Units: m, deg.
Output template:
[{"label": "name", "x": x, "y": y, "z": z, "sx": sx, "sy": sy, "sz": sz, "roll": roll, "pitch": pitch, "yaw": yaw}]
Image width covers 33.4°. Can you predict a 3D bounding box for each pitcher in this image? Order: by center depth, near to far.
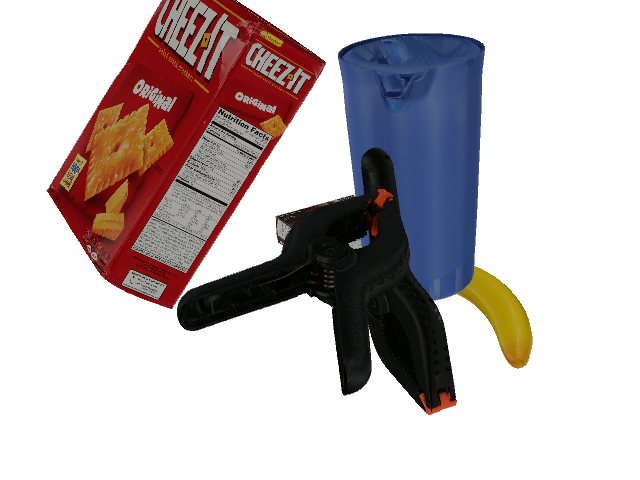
[{"label": "pitcher", "x": 0.094, "y": -0.074, "z": 1.024, "sx": 0.149, "sy": 0.243, "sz": 0.145, "roll": -17, "pitch": 27, "yaw": -26}]

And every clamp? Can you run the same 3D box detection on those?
[{"label": "clamp", "x": 0.011, "y": 0.026, "z": 0.643, "sx": 0.120, "sy": 0.039, "sz": 0.171, "roll": 31, "pitch": 47, "yaw": 23}, {"label": "clamp", "x": 0.058, "y": 0.038, "z": 0.871, "sx": 0.036, "sy": 0.210, "sz": 0.165, "roll": -17, "pitch": -24, "yaw": -24}]

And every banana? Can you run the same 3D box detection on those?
[{"label": "banana", "x": 0.169, "y": 0.068, "z": 1.118, "sx": 0.069, "sy": 0.037, "sz": 0.198, "roll": -36, "pitch": 39, "yaw": -13}]

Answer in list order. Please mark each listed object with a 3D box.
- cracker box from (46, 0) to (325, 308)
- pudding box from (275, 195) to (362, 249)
[{"label": "cracker box", "x": -0.110, "y": -0.082, "z": 0.803, "sx": 0.072, "sy": 0.214, "sz": 0.164, "roll": 26, "pitch": 12, "yaw": -36}, {"label": "pudding box", "x": 0.018, "y": -0.010, "z": 1.232, "sx": 0.113, "sy": 0.039, "sz": 0.090, "roll": -19, "pitch": 31, "yaw": -27}]
